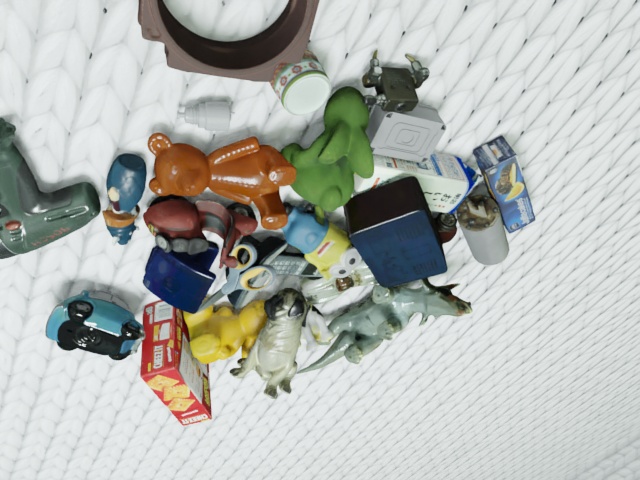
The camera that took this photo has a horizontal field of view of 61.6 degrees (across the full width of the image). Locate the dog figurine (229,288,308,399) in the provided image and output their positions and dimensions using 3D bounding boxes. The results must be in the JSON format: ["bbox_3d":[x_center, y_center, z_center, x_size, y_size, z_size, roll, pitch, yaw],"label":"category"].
[{"bbox_3d":[-0.069,0.183,1.024,0.121,0.172,0.190,26,90,2],"label":"dog figurine"}]

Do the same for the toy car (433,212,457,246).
[{"bbox_3d":[0.160,-0.017,1.014,0.202,0.053,0.089,-1,150,-10],"label":"toy car"}]

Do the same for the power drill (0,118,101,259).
[{"bbox_3d":[-0.451,-0.058,0.757,0.232,0.086,0.207,-17,133,-3],"label":"power drill"}]

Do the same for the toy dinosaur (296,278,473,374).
[{"bbox_3d":[0.124,0.171,1.150,0.405,0.131,0.192,-33,165,36],"label":"toy dinosaur"}]

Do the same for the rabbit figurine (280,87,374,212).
[{"bbox_3d":[0.017,-0.140,0.792,0.121,0.159,0.170,13,115,-16],"label":"rabbit figurine"}]

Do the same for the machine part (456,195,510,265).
[{"bbox_3d":[0.315,-0.015,1.033,0.079,0.079,0.243,-28,147,11],"label":"machine part"}]

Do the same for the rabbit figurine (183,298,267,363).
[{"bbox_3d":[-0.166,0.183,1.071,0.173,0.122,0.162,-25,137,-7],"label":"rabbit figurine"}]

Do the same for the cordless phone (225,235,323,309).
[{"bbox_3d":[-0.072,0.064,1.006,0.184,0.089,0.146,8,131,-31],"label":"cordless phone"}]

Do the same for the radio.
[{"bbox_3d":[0.133,-0.004,0.916,0.131,0.073,0.229,-17,146,14],"label":"radio"}]

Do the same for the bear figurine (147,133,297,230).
[{"bbox_3d":[-0.149,-0.091,0.789,0.196,0.132,0.120,-2,129,-24],"label":"bear figurine"}]

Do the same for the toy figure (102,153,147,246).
[{"bbox_3d":[-0.298,-0.058,0.820,0.064,0.058,0.154,-10,138,-40],"label":"toy figure"}]

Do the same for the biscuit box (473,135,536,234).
[{"bbox_3d":[0.342,-0.096,0.987,0.059,0.063,0.202,-28,136,13],"label":"biscuit box"}]

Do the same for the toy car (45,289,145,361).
[{"bbox_3d":[-0.393,0.141,0.961,0.161,0.103,0.109,19,125,-20],"label":"toy car"}]

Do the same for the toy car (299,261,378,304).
[{"bbox_3d":[0.058,0.069,1.069,0.202,0.056,0.073,-20,137,3],"label":"toy car"}]

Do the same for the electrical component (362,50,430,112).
[{"bbox_3d":[0.108,-0.228,0.773,0.102,0.078,0.045,1,154,-19],"label":"electrical component"}]

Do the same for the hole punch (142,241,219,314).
[{"bbox_3d":[-0.245,0.059,0.941,0.116,0.092,0.142,15,132,-25],"label":"hole punch"}]

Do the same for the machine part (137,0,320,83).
[{"bbox_3d":[-0.104,-0.293,0.623,0.201,0.087,0.201,2,135,-21],"label":"machine part"}]

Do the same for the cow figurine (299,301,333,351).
[{"bbox_3d":[-0.047,0.174,1.107,0.068,0.098,0.167,-25,-177,-30],"label":"cow figurine"}]

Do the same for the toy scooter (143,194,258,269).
[{"bbox_3d":[-0.186,-0.009,0.852,0.184,0.135,0.075,2,135,-18],"label":"toy scooter"}]

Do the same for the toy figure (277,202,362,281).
[{"bbox_3d":[0.000,-0.005,0.949,0.180,0.089,0.082,35,134,-18],"label":"toy figure"}]
